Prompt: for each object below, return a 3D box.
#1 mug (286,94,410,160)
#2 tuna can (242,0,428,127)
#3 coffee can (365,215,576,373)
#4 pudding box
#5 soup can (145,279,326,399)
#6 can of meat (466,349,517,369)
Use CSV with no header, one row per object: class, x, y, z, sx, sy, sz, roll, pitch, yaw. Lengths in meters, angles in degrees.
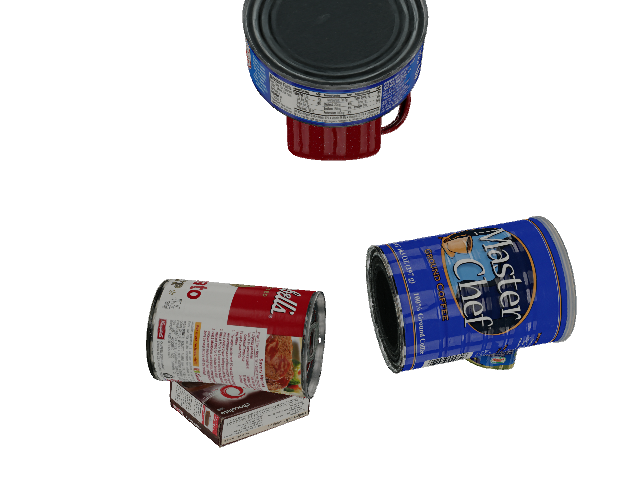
mug,0.023,-0.117,0.920,0.117,0.081,0.093,-7,17,-20
tuna can,0.007,-0.096,0.503,0.086,0.086,0.034,0,-31,0
coffee can,0.116,0.042,0.845,0.140,0.103,0.103,-10,1,-9
pudding box,-0.079,0.154,1.054,0.113,0.039,0.090,-16,30,-37
soup can,-0.052,0.062,0.679,0.102,0.068,0.068,5,1,10
can of meat,0.172,0.080,1.134,0.057,0.084,0.102,1,18,-27
